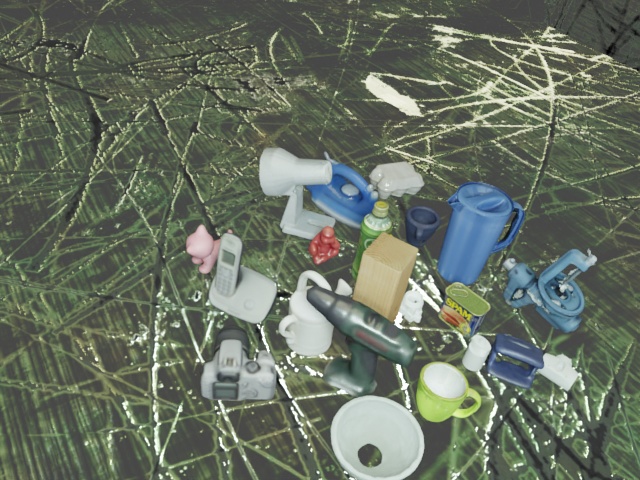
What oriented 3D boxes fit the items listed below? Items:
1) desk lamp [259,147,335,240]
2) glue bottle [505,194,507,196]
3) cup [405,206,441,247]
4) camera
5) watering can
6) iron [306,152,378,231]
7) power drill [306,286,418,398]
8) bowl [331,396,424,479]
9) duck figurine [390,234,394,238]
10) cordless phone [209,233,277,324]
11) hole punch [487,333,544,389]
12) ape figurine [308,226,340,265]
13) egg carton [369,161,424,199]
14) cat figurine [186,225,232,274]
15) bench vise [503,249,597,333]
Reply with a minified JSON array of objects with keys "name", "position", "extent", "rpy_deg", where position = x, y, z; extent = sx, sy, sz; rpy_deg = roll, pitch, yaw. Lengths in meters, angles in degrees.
[{"name":"desk lamp","position":[-0.054,-0.123,1.455],"extent":[0.203,0.213,0.118],"rpy_deg":[15,41,6]},{"name":"glue bottle","position":[0.455,-0.049,1.499],"extent":[0.037,0.173,0.078],"rpy_deg":[33,46,25]},{"name":"cup","position":[0.258,-0.020,1.489],"extent":[0.091,0.095,0.118],"rpy_deg":[15,41,6]},{"name":"camera","position":[-0.156,0.231,1.117],"extent":[0.143,0.101,0.136],"rpy_deg":[3,41,-7]},{"name":"watering can","position":[-0.010,0.137,1.181],"extent":[0.100,0.194,0.173],"rpy_deg":[24,43,16]},{"name":"iron","position":[0.087,-0.129,1.544],"extent":[0.257,0.141,0.119],"rpy_deg":[35,47,26]},{"name":"power drill","position":[0.066,0.204,1.109],"extent":[0.229,0.208,0.076],"rpy_deg":[21,42,13]},{"name":"bowl","position":[0.098,0.370,1.027],"extent":[0.167,0.075,0.167],"rpy_deg":[6,41,-5]},{"name":"duck figurine","position":[0.155,0.016,1.434],"extent":[0.104,0.086,0.078],"rpy_deg":[36,47,27]},{"name":"cordless phone","position":[-0.162,0.079,1.225],"extent":[0.147,0.185,0.094],"rpy_deg":[20,42,13]},{"name":"hole punch","position":[0.418,0.243,1.221],"extent":[0.108,0.091,0.101],"rpy_deg":[20,42,12]},{"name":"ape figurine","position":[0.013,0.005,1.415],"extent":[0.078,0.092,0.076],"rpy_deg":[7,41,-2]},{"name":"egg carton","position":[0.223,-0.176,1.679],"extent":[0.151,0.069,0.107],"rpy_deg":[-11,45,-22]},{"name":"cat figurine","position":[-0.258,0.013,1.333],"extent":[0.128,0.118,0.067],"rpy_deg":[-20,49,-30]},{"name":"bench vise","position":[0.523,0.095,1.313],"extent":[0.207,0.220,0.122],"rpy_deg":[21,42,13]}]
